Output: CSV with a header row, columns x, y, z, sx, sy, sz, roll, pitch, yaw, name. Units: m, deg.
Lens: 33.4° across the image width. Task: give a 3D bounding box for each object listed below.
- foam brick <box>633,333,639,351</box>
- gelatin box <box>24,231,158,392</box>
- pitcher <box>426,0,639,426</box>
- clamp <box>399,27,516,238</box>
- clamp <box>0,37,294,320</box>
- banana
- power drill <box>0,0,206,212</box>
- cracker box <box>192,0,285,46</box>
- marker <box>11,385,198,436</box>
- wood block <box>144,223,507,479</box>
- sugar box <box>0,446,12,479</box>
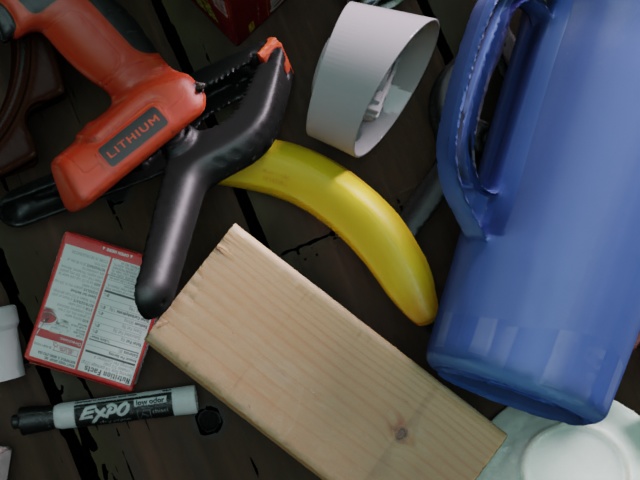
x,y,z,sx,sy,sz,roll,pitch,yaw,name
0.180,0.053,0.697,0.051,0.053,0.078,44,85,2,foam brick
-0.143,0.047,0.699,0.073,0.030,0.089,17,85,-2,gelatin box
0.141,-0.025,0.624,0.149,0.145,0.243,17,79,16,pitcher
0.119,-0.059,0.713,0.120,0.039,0.171,13,92,-7,clamp
-0.100,-0.055,0.683,0.165,0.036,0.209,20,61,34,clamp
0.001,-0.017,0.696,0.198,0.037,0.069,28,90,13,banana
-0.170,-0.110,0.608,0.184,0.057,0.187,-39,104,-13,power drill
-0.105,-0.236,0.656,0.072,0.164,0.214,-44,88,-3,cracker box
-0.141,0.112,0.698,0.121,0.020,0.020,-7,86,-3,marker
0.001,0.091,0.670,0.206,0.090,0.091,38,84,2,wood block
-0.292,0.167,0.677,0.176,0.048,0.093,9,85,-5,sugar box
